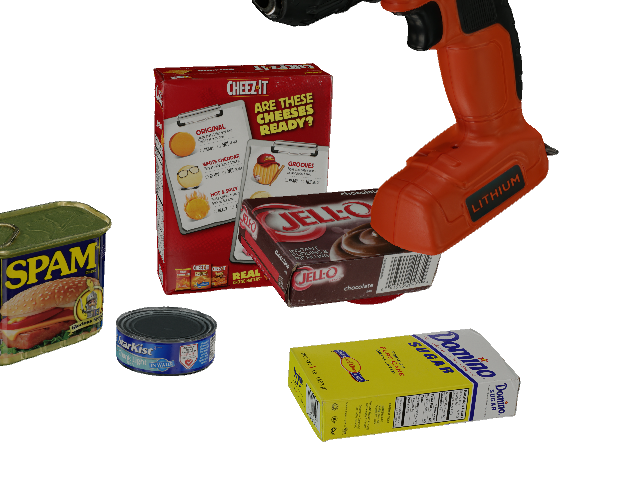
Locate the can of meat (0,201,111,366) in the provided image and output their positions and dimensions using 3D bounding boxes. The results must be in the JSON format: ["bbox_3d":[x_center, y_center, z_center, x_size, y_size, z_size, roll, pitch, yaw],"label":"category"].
[{"bbox_3d":[-0.192,0.028,0.713,0.058,0.084,0.101,25,29,38],"label":"can of meat"}]

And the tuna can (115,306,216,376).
[{"bbox_3d":[-0.133,0.086,0.915,0.086,0.034,0.086,4,15,-1],"label":"tuna can"}]

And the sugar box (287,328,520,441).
[{"bbox_3d":[0.069,0.119,0.905,0.176,0.048,0.093,-7,26,-17],"label":"sugar box"}]

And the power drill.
[{"bbox_3d":[0.052,-0.089,0.520,0.184,0.187,0.057,-32,41,-28],"label":"power drill"}]

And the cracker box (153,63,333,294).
[{"bbox_3d":[-0.078,-0.061,1.043,0.164,0.214,0.072,-4,21,-17],"label":"cracker box"}]

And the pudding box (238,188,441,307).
[{"bbox_3d":[0.012,0.002,0.725,0.113,0.039,0.090,-4,32,-27],"label":"pudding box"}]

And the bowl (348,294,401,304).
[{"bbox_3d":[0.051,0.024,1.194,0.162,0.055,0.162,1,31,-1],"label":"bowl"}]
